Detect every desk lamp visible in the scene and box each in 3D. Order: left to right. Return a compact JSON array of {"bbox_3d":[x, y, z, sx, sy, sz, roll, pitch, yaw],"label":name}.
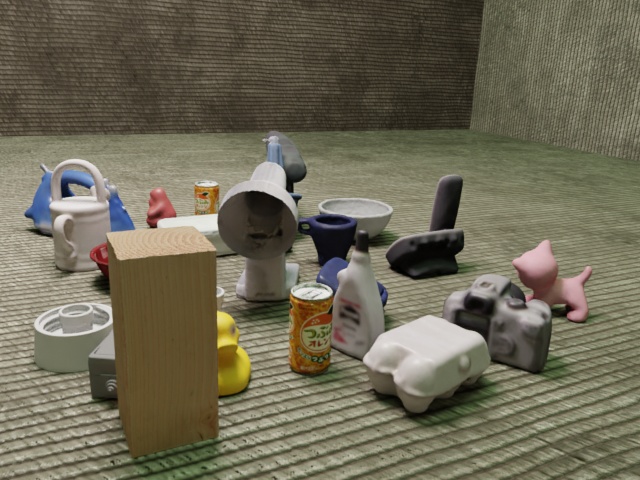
[{"bbox_3d":[-0.090,-0.010,0.924,0.118,0.214,0.203,3,18,1],"label":"desk lamp"}]

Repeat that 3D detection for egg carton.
[{"bbox_3d":[0.132,0.147,0.695,0.151,0.069,0.107,-13,23,-41],"label":"egg carton"}]

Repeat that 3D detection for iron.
[{"bbox_3d":[-0.495,-0.081,1.214,0.257,0.141,0.119,8,18,18],"label":"iron"}]

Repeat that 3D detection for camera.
[{"bbox_3d":[0.262,0.100,0.811,0.142,0.101,0.137,14,21,32],"label":"camera"}]

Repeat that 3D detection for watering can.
[{"bbox_3d":[-0.434,-0.052,1.041,0.101,0.194,0.172,-4,19,-18],"label":"watering can"}]

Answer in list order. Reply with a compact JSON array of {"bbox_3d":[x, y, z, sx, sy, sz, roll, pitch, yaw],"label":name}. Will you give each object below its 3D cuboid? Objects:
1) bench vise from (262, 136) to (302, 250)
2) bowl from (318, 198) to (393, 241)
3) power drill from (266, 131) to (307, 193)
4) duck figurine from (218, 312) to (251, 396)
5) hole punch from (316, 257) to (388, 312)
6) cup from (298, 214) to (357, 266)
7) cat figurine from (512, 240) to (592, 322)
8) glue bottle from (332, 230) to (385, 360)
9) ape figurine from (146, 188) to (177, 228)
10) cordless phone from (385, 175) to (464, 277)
[{"bbox_3d":[-0.083,-0.099,1.196,0.122,0.220,0.206,-6,19,-25],"label":"bench vise"},{"bbox_3d":[0.078,-0.040,1.274,0.167,0.075,0.167,2,17,0],"label":"bowl"},{"bbox_3d":[-0.089,-0.140,1.345,0.076,0.208,0.229,-4,19,-19],"label":"power drill"},{"bbox_3d":[-0.124,0.127,0.696,0.078,0.086,0.104,-6,19,-25],"label":"duck figurine"},{"bbox_3d":[0.049,0.081,0.859,0.101,0.091,0.109,8,18,16],"label":"hole punch"},{"bbox_3d":[0.010,0.004,1.091,0.117,0.095,0.092,5,18,9],"label":"cup"},{"bbox_3d":[0.371,0.061,0.921,0.127,0.118,0.067,6,18,12],"label":"cat figurine"},{"bbox_3d":[0.050,0.070,0.757,0.077,0.173,0.037,15,21,34],"label":"glue bottle"},{"bbox_3d":[-0.361,-0.073,1.288,0.076,0.092,0.078,10,19,22],"label":"ape figurine"},{"bbox_3d":[0.204,-0.031,1.079,0.148,0.185,0.093,-8,20,-30],"label":"cordless phone"}]
